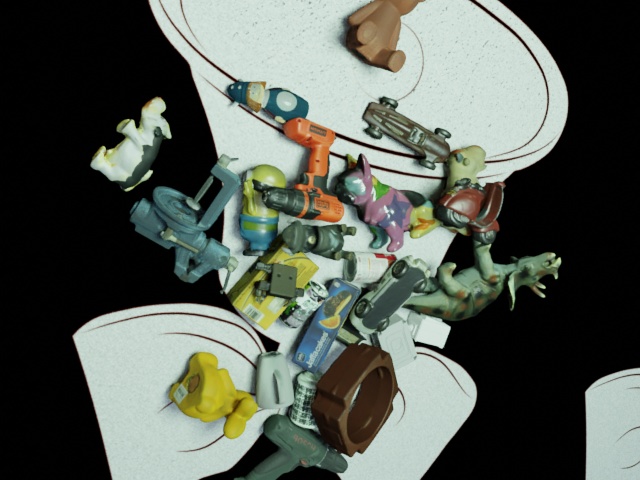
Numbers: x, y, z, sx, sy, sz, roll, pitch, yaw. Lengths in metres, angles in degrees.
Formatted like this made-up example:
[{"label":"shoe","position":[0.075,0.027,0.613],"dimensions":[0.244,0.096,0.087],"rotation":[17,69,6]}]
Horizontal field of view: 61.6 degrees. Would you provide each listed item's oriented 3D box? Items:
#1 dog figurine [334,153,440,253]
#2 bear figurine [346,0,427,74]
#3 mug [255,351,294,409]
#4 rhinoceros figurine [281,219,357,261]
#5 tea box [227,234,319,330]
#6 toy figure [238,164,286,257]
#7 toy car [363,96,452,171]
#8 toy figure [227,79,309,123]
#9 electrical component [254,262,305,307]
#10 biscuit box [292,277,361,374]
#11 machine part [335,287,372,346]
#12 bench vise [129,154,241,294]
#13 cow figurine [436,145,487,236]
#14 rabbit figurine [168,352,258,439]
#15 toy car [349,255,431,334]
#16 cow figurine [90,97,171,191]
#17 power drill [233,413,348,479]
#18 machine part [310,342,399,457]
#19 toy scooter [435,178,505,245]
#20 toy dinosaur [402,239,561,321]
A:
[{"label":"dog figurine","position":[0.133,-0.092,1.115],"dimensions":[0.191,0.108,0.219],"rotation":[-30,108,-11]},{"label":"bear figurine","position":[0.140,-0.431,1.030],"dimensions":[0.120,0.132,0.196],"rotation":[36,94,-28]},{"label":"mug","position":[-0.097,0.291,1.121],"dimensions":[0.081,0.109,0.107],"rotation":[-6,91,-13]},{"label":"rhinoceros figurine","position":[-0.002,-0.003,1.034],"dimensions":[0.190,0.112,0.073],"rotation":[7,94,-63]},{"label":"tea box","position":[-0.096,0.084,1.090],"dimensions":[0.169,0.068,0.098],"rotation":[-48,113,-5]},{"label":"toy figure","position":[-0.113,-0.057,1.046],"dimensions":[0.089,0.082,0.180],"rotation":[-2,100,-21]},{"label":"toy car","position":[0.186,-0.223,1.122],"dimensions":[0.202,0.053,0.089],"rotation":[28,95,-15]},{"label":"toy figure","position":[-0.098,-0.266,1.019],"dimensions":[0.154,0.058,0.064],"rotation":[14,53,-22]},{"label":"electrical component","position":[-0.081,0.087,1.038],"dimensions":[0.102,0.045,0.078],"rotation":[7,70,-23]},{"label":"biscuit box","position":[0.014,0.181,1.144],"dimensions":[0.063,0.059,0.202],"rotation":[28,92,10]},{"label":"machine part","position":[0.084,0.174,1.194],"dimensions":[0.084,0.039,0.139],"rotation":[30,93,-15]},{"label":"bench vise","position":[-0.215,-0.043,0.982],"dimensions":[0.223,0.129,0.240],"rotation":[36,106,-7]},{"label":"cow figurine","position":[0.308,-0.117,1.186],"dimensions":[0.127,0.086,0.194],"rotation":[21,95,-29]},{"label":"rabbit figurine","position":[-0.189,0.319,1.080],"dimensions":[0.173,0.163,0.122],"rotation":[42,73,-40]},{"label":"toy car","position":[0.146,0.116,1.127],"dimensions":[0.073,0.056,0.201],"rotation":[38,102,-22]},{"label":"cow figurine","position":[-0.317,-0.169,0.953],"dimensions":[0.167,0.068,0.098],"rotation":[-47,118,-1]},{"label":"power drill","position":[-0.071,0.509,1.190],"dimensions":[0.207,0.086,0.231],"rotation":[-42,111,-3]},{"label":"machine part","position":[0.077,0.337,1.151],"dimensions":[0.201,0.087,0.200],"rotation":[-43,132,-33]},{"label":"toy scooter","position":[0.325,-0.076,1.116],"dimensions":[0.183,0.075,0.135],"rotation":[23,95,-34]},{"label":"toy dinosaur","position":[0.333,0.114,1.223],"dimensions":[0.405,0.131,0.192],"rotation":[-25,100,-4]}]
